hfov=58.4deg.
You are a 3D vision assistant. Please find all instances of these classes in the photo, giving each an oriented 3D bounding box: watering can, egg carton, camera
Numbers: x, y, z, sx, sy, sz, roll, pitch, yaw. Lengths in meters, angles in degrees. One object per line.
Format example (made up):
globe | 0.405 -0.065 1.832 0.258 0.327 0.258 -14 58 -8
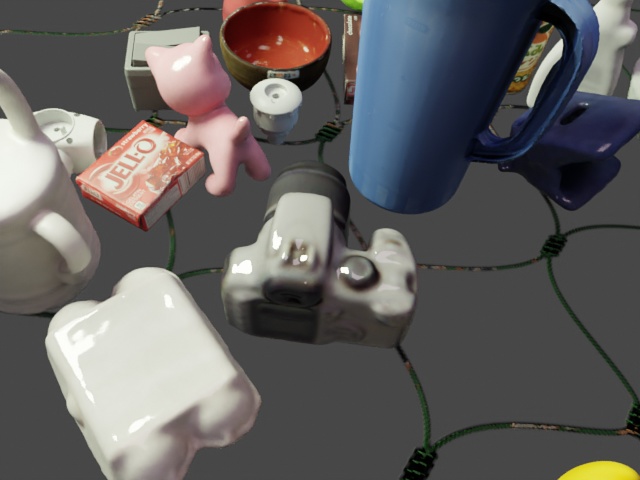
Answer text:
watering can | -0.232 -0.038 0.393 0.172 0.194 0.101 12 55 3
egg carton | -0.116 0.091 0.390 0.107 0.069 0.150 -31 63 -23
camera | 0.004 0.002 0.444 0.143 0.101 0.137 7 55 0

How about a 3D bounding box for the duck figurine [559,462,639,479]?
duck figurine | 0.178 0.180 0.346 0.077 0.086 0.105 29 58 15

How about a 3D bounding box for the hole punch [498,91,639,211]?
hole punch | 0.239 -0.099 0.541 0.109 0.091 0.101 -36 65 -26

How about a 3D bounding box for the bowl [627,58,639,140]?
bowl | 0.383 -0.120 0.579 0.167 0.075 0.167 3 55 -3

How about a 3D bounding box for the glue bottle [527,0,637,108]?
glue bottle | 0.268 -0.191 0.558 0.078 0.173 0.037 24 57 12

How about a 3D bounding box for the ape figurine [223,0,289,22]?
ape figurine | -0.077 -0.277 0.635 0.077 0.092 0.076 40 61 21

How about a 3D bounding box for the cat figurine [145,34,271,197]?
cat figurine | -0.099 -0.120 0.509 0.067 0.118 0.127 -31 63 -23
